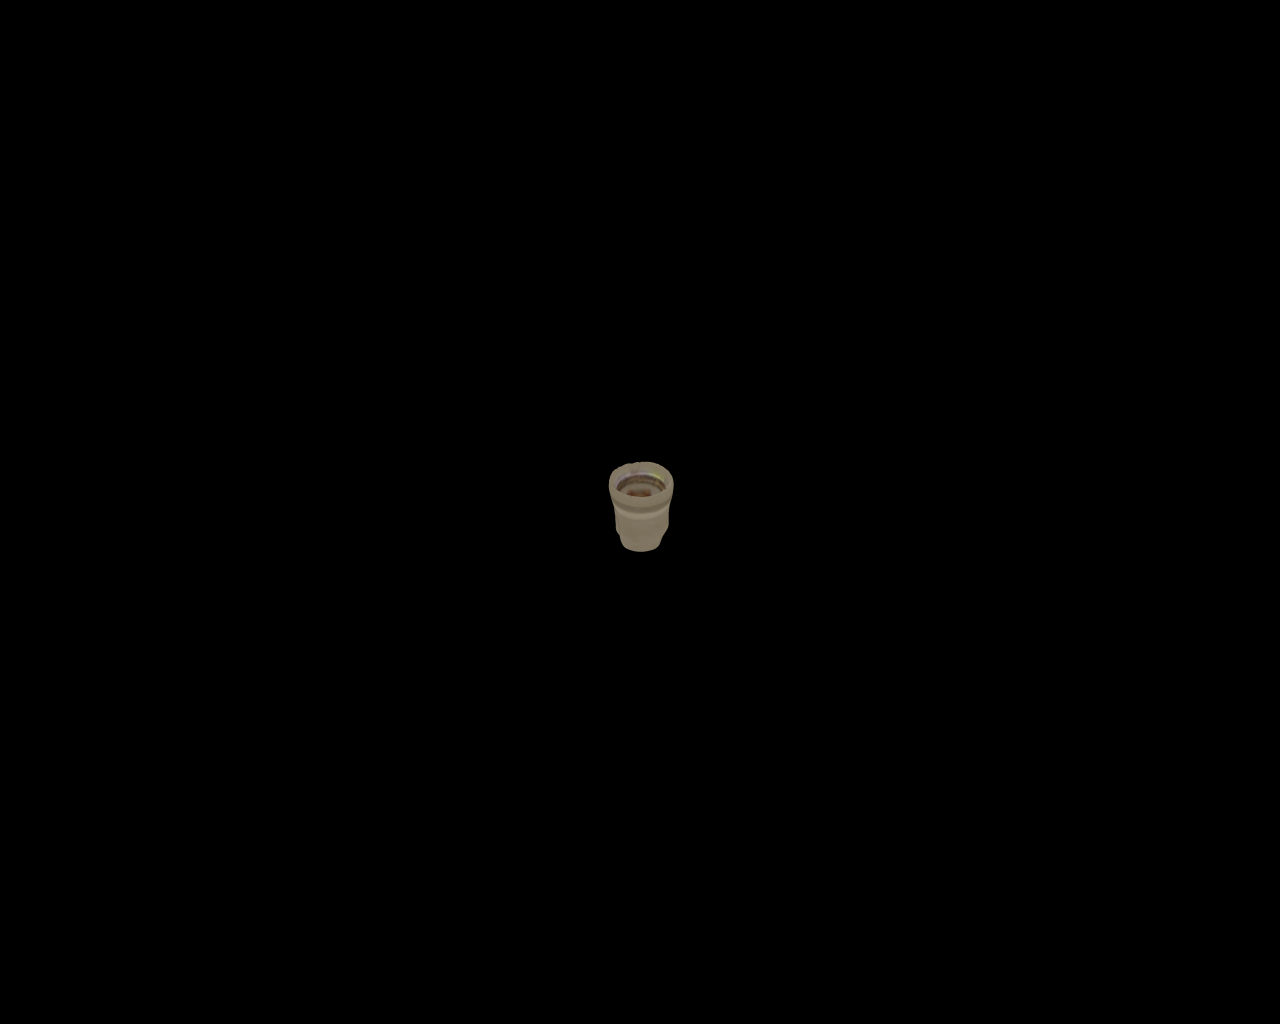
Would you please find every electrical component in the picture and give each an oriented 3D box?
[{"bbox_3d":[0.001,-0.003,0.650,0.040,0.046,0.040,0,37,0],"label":"electrical component"}]
